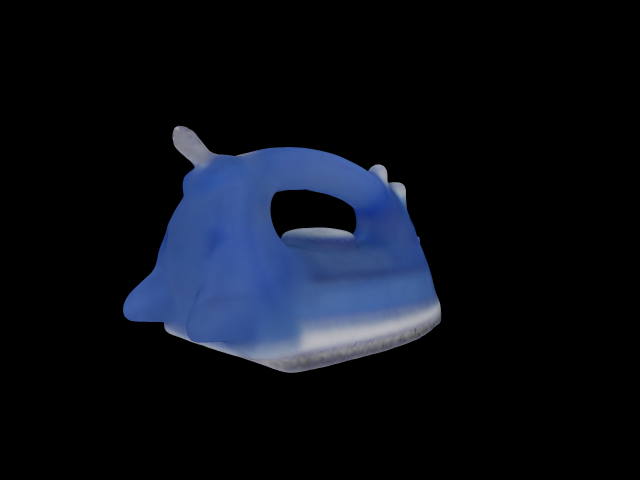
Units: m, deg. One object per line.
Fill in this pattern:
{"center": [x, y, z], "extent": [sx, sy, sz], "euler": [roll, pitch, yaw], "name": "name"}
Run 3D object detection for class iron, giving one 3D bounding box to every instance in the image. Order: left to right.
{"center": [0.004, 0.001, 0.400], "extent": [0.259, 0.141, 0.118], "euler": [-4, 6, -43], "name": "iron"}
